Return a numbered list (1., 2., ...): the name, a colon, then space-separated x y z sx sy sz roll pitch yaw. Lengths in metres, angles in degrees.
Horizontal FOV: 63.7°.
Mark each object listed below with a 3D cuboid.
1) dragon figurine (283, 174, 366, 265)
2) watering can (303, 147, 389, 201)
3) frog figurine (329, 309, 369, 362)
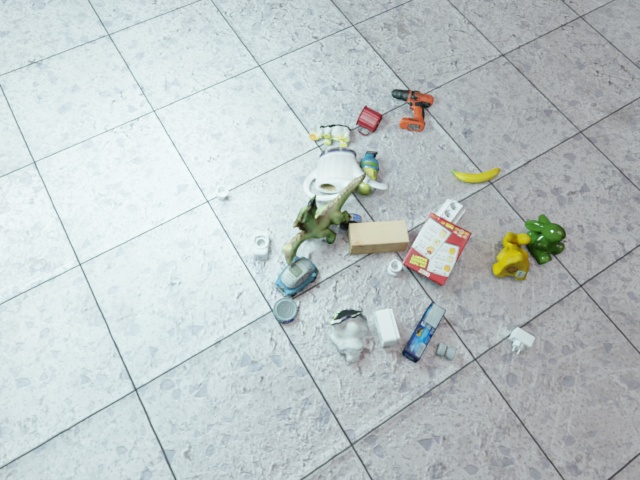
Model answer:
1. dragon figurine: 0.005 -0.089 1.763 0.123 0.241 0.409 35 93 19
2. watering can: 0.100 -0.251 1.953 0.347 0.102 0.229 -5 61 22
3. frog figurine: 0.103 0.317 1.720 0.138 0.123 0.158 -22 103 -21
